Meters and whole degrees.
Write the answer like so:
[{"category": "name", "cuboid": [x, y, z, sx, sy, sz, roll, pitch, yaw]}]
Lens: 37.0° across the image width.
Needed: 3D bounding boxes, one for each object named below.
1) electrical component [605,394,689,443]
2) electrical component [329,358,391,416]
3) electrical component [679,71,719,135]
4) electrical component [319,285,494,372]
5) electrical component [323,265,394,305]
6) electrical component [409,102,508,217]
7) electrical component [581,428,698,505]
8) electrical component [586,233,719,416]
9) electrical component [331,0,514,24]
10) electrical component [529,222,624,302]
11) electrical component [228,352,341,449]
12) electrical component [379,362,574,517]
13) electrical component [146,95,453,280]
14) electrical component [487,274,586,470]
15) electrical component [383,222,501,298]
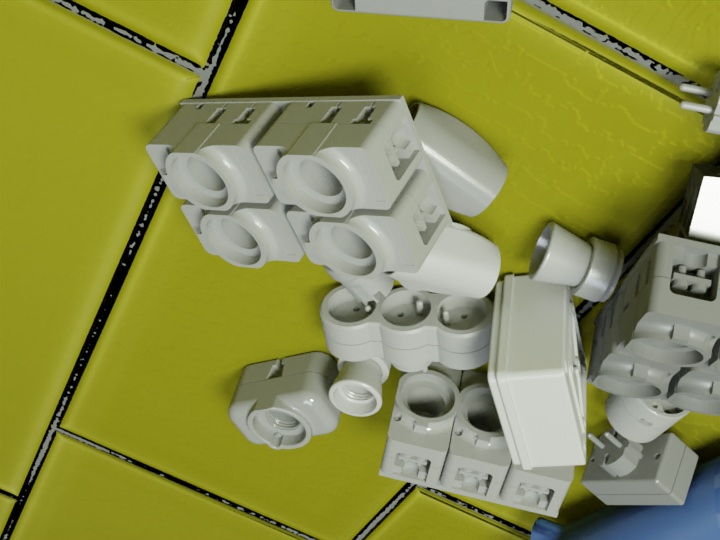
[{"category": "electrical component", "cuboid": [0.227, 0.104, 0.850, 0.055, 0.055, 0.047, 21, 139, -5]}, {"category": "electrical component", "cuboid": [0.001, 0.087, 0.895, 0.045, 0.055, 0.045, 8, 134, 8]}, {"category": "electrical component", "cuboid": [0.230, -0.097, 0.644, 0.077, 0.065, 0.047, 12, 135, 4]}, {"category": "electrical component", "cuboid": [0.040, 0.056, 0.857, 0.138, 0.052, 0.073, 3, 135, 13]}, {"category": "electrical component", "cuboid": [0.000, 0.000, 0.824, 0.040, 0.040, 0.046, -16, 133, 29]}, {"category": "electrical component", "cuboid": [0.047, -0.066, 0.743, 0.077, 0.043, 0.079, 33, 133, -16]}, {"category": "electrical component", "cuboid": [0.219, 0.155, 0.889, 0.076, 0.047, 0.083, 40, 150, -22]}, {"category": "electrical component", "cuboid": [0.228, 0.047, 0.735, 0.105, 0.060, 0.186, 12, 161, 4]}, {"category": "electrical component", "cuboid": [0.038, -0.201, 0.605, 0.109, 0.056, 0.108, 7, 134, 10]}, {"category": "electrical component", "cuboid": [0.155, -0.005, 0.771, 0.055, 0.045, 0.045, 19, 135, -4]}, {"category": "electrical component", "cuboid": [-0.064, 0.116, 0.939, 0.095, 0.059, 0.053, -13, 128, 27]}, {"category": "electrical component", "cuboid": [0.100, 0.134, 0.889, 0.150, 0.089, 0.061, 13, 135, 3]}, {"category": "electrical component", "cuboid": [-0.045, -0.056, 0.731, 0.186, 0.060, 0.105, 5, 137, 34]}, {"category": "electrical component", "cuboid": [0.137, 0.075, 0.809, 0.056, 0.108, 0.108, -6, 131, 17]}, {"category": "electrical component", "cuboid": [0.050, -0.006, 0.796, 0.077, 0.044, 0.079, 14, 164, -24]}]
